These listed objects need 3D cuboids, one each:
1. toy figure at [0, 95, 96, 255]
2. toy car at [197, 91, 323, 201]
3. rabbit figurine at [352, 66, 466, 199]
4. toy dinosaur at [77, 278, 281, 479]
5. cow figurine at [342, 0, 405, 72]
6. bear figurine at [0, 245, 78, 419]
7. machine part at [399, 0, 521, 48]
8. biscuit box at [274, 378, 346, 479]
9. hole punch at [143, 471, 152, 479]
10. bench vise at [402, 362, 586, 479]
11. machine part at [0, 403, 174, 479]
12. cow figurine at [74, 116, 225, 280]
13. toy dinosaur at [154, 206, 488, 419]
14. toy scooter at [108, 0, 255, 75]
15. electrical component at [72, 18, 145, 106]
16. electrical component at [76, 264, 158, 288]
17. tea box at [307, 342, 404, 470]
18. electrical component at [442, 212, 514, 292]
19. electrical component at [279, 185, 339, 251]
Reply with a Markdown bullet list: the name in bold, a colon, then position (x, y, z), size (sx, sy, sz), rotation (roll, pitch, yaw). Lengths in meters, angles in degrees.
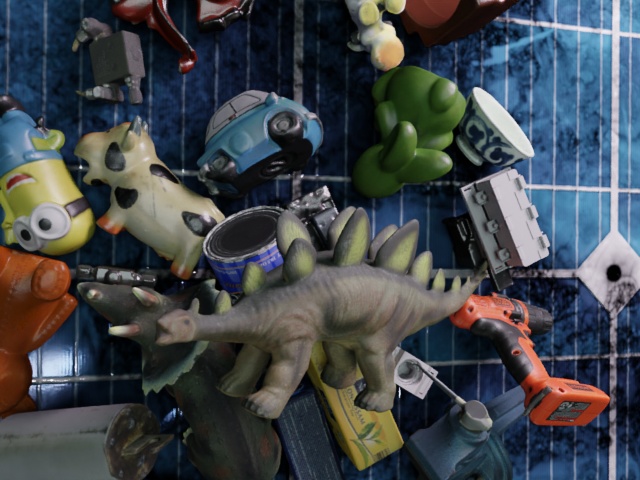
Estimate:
- **toy figure**: position (-0.319, -0.069, 0.608), size (0.089, 0.082, 0.180), rotation (-21, 85, -55)
- **toy car**: position (-0.082, -0.125, 0.661), size (0.162, 0.109, 0.103), rotation (-28, 74, -1)
- **rabbit figurine**: position (0.112, -0.120, 0.687), size (0.121, 0.159, 0.170), rotation (30, 98, -21)
- **toy dinosaur**: position (-0.111, 0.198, 0.599), size (0.131, 0.192, 0.404), rotation (-27, 95, -10)
- **cow figurine**: position (0.060, -0.306, 0.701), size (0.068, 0.098, 0.167), rotation (-19, 113, -18)
- **bear figurine**: position (-0.347, 0.105, 0.579), size (0.120, 0.132, 0.196), rotation (20, 79, -12)
- **machine part**: position (0.160, -0.359, 0.660), size (0.087, 0.201, 0.201), rotation (-20, 94, -15)
- **biscuit box**: position (-0.008, 0.284, 0.689), size (0.063, 0.059, 0.202), rotation (-19, 94, -12)
- **hole punch**: position (-0.188, 0.342, 0.609), size (0.115, 0.092, 0.142), rotation (37, 51, -14)
- **bench vise**: position (0.212, 0.239, 0.688), size (0.241, 0.129, 0.223), rotation (-22, 129, -23)
- **machine part**: position (-0.255, 0.211, 0.552), size (0.243, 0.079, 0.079), rotation (-12, 93, 21)
- **cow figurine**: position (-0.201, -0.058, 0.634), size (0.195, 0.085, 0.127), rotation (36, 88, -8)
- **toy dinosaur**: position (0.044, 0.068, 0.553), size (0.471, 0.105, 0.198), rotation (8, 94, -47)
- **toy scooter**: position (-0.152, -0.281, 0.652), size (0.184, 0.075, 0.135), rotation (-25, 95, -9)
- **electrical component**: position (-0.250, -0.207, 0.633), size (0.078, 0.045, 0.102), rotation (0, 96, 31)
- **electrical component**: position (-0.240, 0.043, 0.634), size (0.094, 0.063, 0.021), rotation (9, 87, -12)
- **tea box**: position (0.032, 0.186, 0.681), size (0.068, 0.098, 0.169), rotation (-23, 93, -13)
- **electrical component**: position (0.231, 0.011, 0.753), size (0.075, 0.048, 0.119), rotation (-27, 96, -12)
- **electrical component**: position (-0.001, -0.002, 0.655), size (0.058, 0.134, 0.114), rotation (-30, 97, -14)
